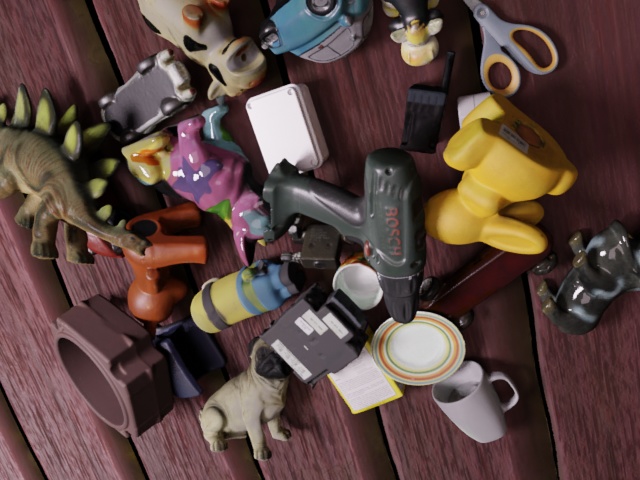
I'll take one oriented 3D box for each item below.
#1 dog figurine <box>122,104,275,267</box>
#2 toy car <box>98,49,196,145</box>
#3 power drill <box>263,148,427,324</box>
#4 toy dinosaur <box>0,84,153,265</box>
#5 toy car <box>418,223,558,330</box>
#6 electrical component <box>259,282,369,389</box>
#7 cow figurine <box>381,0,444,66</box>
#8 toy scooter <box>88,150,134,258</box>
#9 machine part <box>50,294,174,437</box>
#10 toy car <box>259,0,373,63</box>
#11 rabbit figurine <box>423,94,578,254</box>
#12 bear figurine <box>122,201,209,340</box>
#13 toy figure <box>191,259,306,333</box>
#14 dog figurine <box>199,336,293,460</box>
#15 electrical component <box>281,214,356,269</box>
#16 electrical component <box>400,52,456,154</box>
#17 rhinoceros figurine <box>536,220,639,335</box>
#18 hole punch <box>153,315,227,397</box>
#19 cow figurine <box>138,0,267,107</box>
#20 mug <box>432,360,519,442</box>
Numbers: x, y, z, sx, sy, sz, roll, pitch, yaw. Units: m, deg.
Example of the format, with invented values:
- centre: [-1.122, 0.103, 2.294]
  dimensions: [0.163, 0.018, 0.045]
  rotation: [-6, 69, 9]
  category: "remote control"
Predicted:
- centre: [-0.152, -0.066, 0.758]
  dimensions: [0.192, 0.108, 0.219]
  rotation: [-18, 106, 20]
  category: "dog figurine"
- centre: [-0.239, -0.191, 0.737]
  dimensions: [0.202, 0.056, 0.073]
  rotation: [-17, 107, 42]
  category: "toy car"
- centre: [0.031, -0.009, 0.667]
  dimensions: [0.208, 0.086, 0.231]
  rotation: [20, 129, 26]
  category: "power drill"
- centre: [-0.400, -0.109, 0.758]
  dimensions: [0.472, 0.105, 0.198]
  rotation: [29, 91, 21]
  category: "toy dinosaur"
- centre: [0.219, 0.046, 0.723]
  dimensions: [0.089, 0.053, 0.202]
  rotation: [37, 118, -21]
  category: "toy car"
- centre: [0.000, 0.131, 0.760]
  dimensions: [0.115, 0.058, 0.134]
  rotation: [47, 119, -4]
  category: "electrical component"
- centre: [0.102, -0.284, 0.614]
  dimensions: [0.068, 0.098, 0.167]
  rotation: [-16, 104, 13]
  category: "cow figurine"
- centre: [-0.371, -0.048, 0.840]
  dimensions: [0.135, 0.075, 0.183]
  rotation: [-18, 100, 20]
  category: "toy scooter"
- centre: [-0.336, 0.205, 0.865]
  dimensions: [0.202, 0.087, 0.200]
  rotation: [26, 131, 26]
  category: "machine part"
- centre: [0.008, -0.266, 0.644]
  dimensions: [0.103, 0.109, 0.162]
  rotation: [40, 136, -26]
  category: "toy car"
- centre: [0.193, -0.056, 0.620]
  dimensions: [0.162, 0.122, 0.173]
  rotation: [33, 129, -9]
  category: "rabbit figurine"
- centre: [-0.235, 0.053, 0.823]
  dimensions: [0.132, 0.120, 0.195]
  rotation: [-10, 132, -15]
  category: "bear figurine"
- centre: [-0.113, 0.080, 0.806]
  dimensions: [0.180, 0.089, 0.082]
  rotation: [-20, 96, 23]
  category: "toy figure"
- centre: [-0.120, 0.231, 0.869]
  dimensions: [0.172, 0.121, 0.190]
  rotation: [4, 96, 10]
  category: "dog figurine"
- centre: [0.000, -0.002, 0.760]
  dimensions: [0.102, 0.078, 0.045]
  rotation: [7, 145, 18]
  category: "electrical component"
- centre: [0.132, -0.170, 0.659]
  dimensions: [0.048, 0.075, 0.119]
  rotation: [10, 115, 11]
  category: "electrical component"
- centre: [0.361, 0.043, 0.673]
  dimensions: [0.112, 0.073, 0.190]
  rotation: [34, 114, 3]
  category: "rhinoceros figurine"
- centre: [-0.235, 0.199, 0.885]
  dimensions: [0.116, 0.092, 0.142]
  rotation: [-24, 105, 25]
  category: "hole punch"
- centre: [-0.149, -0.259, 0.690]
  dimensions: [0.195, 0.085, 0.127]
  rotation: [39, 157, 13]
  category: "cow figurine"
- centre: [0.234, 0.234, 0.777]
  dimensions: [0.109, 0.081, 0.107]
  rotation: [-30, 110, 16]
  category: "mug"
